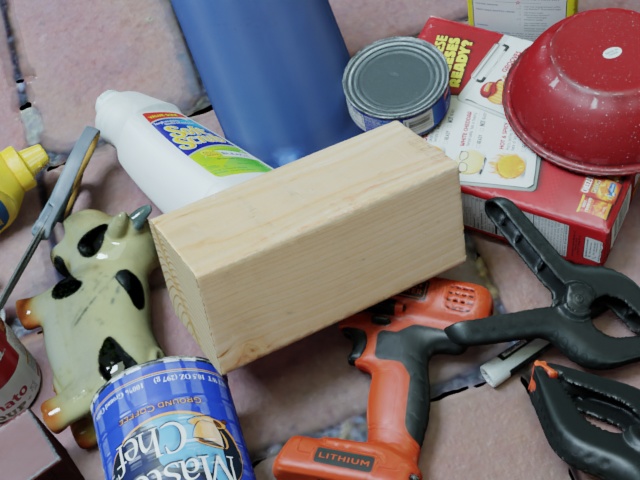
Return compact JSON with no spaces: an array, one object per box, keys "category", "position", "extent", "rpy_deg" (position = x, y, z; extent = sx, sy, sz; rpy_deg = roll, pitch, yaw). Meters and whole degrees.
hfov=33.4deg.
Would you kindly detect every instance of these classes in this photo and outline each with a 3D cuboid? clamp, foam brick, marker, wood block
[{"category":"clamp","position":[0.217,0.150,0.718],"extent":[0.164,0.036,0.210],"rpy_deg":[-23,41,-40]},{"category":"foam brick","position":[-0.211,0.171,0.785],"extent":[0.053,0.078,0.051],"rpy_deg":[-35,59,-15]},{"category":"clamp","position":[0.182,0.038,0.792],"extent":[0.171,0.039,0.120],"rpy_deg":[15,75,-9]},{"category":"marker","position":[0.176,0.072,0.815],"extent":[0.121,0.020,0.020],"rpy_deg":[-32,59,-10]},{"category":"wood block","position":[-0.005,0.001,0.775],"extent":[0.205,0.091,0.090],"rpy_deg":[-24,37,-19]}]

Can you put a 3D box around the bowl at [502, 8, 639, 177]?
[{"category":"bowl","position":[0.223,-0.128,0.824],"extent":[0.162,0.055,0.162],"rpy_deg":[-4,55,6]}]

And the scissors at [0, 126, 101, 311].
[{"category":"scissors","position":[-0.228,-0.008,0.885],"extent":[0.016,0.096,0.201],"rpy_deg":[23,58,-7]}]

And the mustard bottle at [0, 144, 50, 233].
[{"category":"mustard bottle","position":[-0.316,-0.023,0.910],"extent":[0.191,0.096,0.058],"rpy_deg":[-35,60,-13]}]

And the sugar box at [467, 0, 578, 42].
[{"category":"sugar box","position":[0.171,-0.210,0.895],"extent":[0.093,0.176,0.048],"rpy_deg":[6,60,13]}]

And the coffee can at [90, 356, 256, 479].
[{"category":"coffee can","position":[-0.096,0.167,0.738],"extent":[0.103,0.103,0.140],"rpy_deg":[-19,55,-3]}]

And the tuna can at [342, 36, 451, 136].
[{"category":"tuna can","position":[0.063,-0.122,0.861],"extent":[0.086,0.034,0.086],"rpy_deg":[-5,56,8]}]

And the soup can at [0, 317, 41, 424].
[{"category":"soup can","position":[-0.265,0.093,0.826],"extent":[0.068,0.102,0.068],"rpy_deg":[-4,58,7]}]

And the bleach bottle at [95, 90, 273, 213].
[{"category":"bleach bottle","position":[-0.123,-0.068,0.895],"extent":[0.102,0.068,0.251],"rpy_deg":[-4,30,-42]}]

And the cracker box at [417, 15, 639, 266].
[{"category":"cracker box","position":[0.159,-0.083,0.883],"extent":[0.214,0.072,0.164],"rpy_deg":[19,62,21]}]

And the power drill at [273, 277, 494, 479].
[{"category":"power drill","position":[0.025,0.098,0.801],"extent":[0.184,0.057,0.187],"rpy_deg":[9,61,15]}]

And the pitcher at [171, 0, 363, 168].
[{"category":"pitcher","position":[-0.047,-0.176,0.873],"extent":[0.149,0.242,0.145],"rpy_deg":[35,71,33]}]
